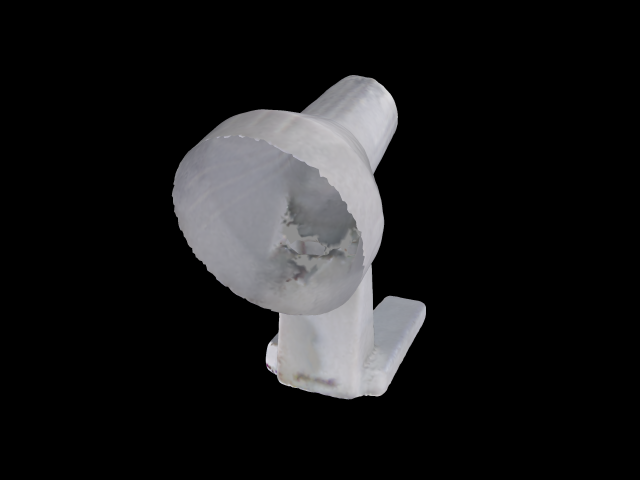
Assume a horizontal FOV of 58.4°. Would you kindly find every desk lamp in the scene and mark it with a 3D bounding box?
[{"bbox_3d":[0.004,0.001,0.400,0.117,0.214,0.204,9,24,22],"label":"desk lamp"}]
